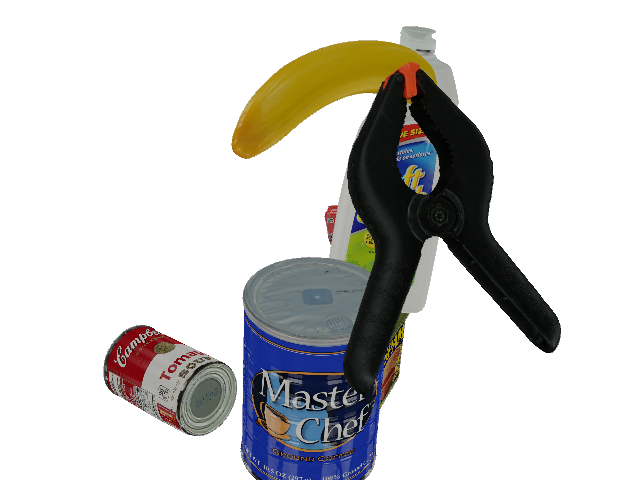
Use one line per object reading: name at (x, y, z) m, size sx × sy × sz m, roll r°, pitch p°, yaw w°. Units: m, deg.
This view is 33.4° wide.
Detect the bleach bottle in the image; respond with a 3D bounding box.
bleach bottle at (0.063, -0.063, 0.949) m, size 0.102 × 0.251 × 0.068 m, roll 7°, pitch 20°, yaw 2°

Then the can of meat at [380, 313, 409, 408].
can of meat at (0.050, 0.119, 1.104) m, size 0.057 × 0.084 × 0.102 m, roll 14°, pitch 28°, yaw 18°

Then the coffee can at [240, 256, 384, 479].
coffee can at (-0.005, 0.097, 0.766) m, size 0.103 × 0.140 × 0.103 m, roll 2°, pitch 30°, yaw -2°

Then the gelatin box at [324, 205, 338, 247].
gelatin box at (0.048, 0.000, 1.290) m, size 0.073 × 0.089 × 0.030 m, roll -1°, pitch 29°, yaw 13°

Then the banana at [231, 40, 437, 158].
banana at (0.017, -0.103, 0.738) m, size 0.197 × 0.069 × 0.037 m, roll -13°, pitch -7°, yaw -36°

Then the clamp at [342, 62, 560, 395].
clamp at (0.049, -0.004, 0.561) m, size 0.120 × 0.171 × 0.039 m, roll -19°, pitch -1°, yaw -19°

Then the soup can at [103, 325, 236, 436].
soup can at (-0.131, 0.121, 0.925) m, size 0.102 × 0.068 × 0.068 m, roll 19°, pitch 12°, yaw 39°
